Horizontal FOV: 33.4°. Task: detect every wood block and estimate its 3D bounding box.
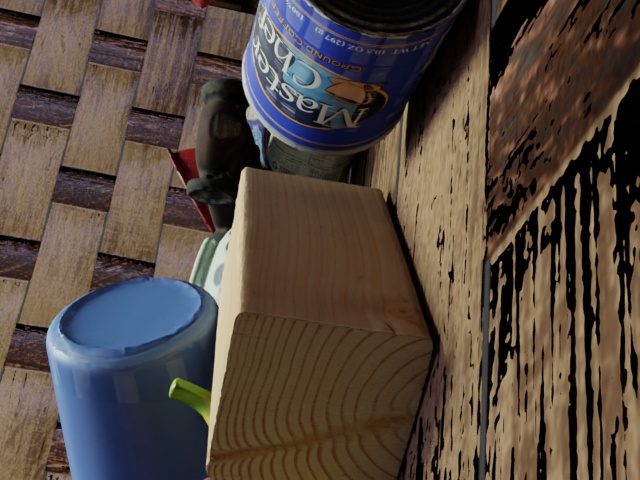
[{"bbox_3d":[-0.007,0.039,0.574,0.206,0.090,0.090,-99,20,-68],"label":"wood block"}]

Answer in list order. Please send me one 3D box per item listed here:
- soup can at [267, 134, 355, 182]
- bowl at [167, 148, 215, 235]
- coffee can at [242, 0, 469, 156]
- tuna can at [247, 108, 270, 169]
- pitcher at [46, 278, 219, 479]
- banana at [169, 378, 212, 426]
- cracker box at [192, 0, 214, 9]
[{"bbox_3d":[0.001,-0.090,0.792,0.102,0.068,0.068,109,169,-51],"label":"soup can"},{"bbox_3d":[-0.090,-0.034,1.071,0.162,0.055,0.162,59,178,3],"label":"bowl"},{"bbox_3d":[0.016,-0.120,0.581,0.140,0.102,0.103,119,160,-68],"label":"coffee can"},{"bbox_3d":[-0.054,-0.113,1.051,0.086,0.034,0.086,10,-90,-75],"label":"tuna can"},{"bbox_3d":[-0.098,0.147,0.712,0.149,0.145,0.243,-126,26,-61],"label":"pitcher"},{"bbox_3d":[-0.012,0.130,0.525,0.198,0.069,0.037,38,116,52],"label":"banana"},{"bbox_3d":[-0.019,-0.284,0.759,0.213,0.072,0.164,-49,3,-34],"label":"cracker box"}]
